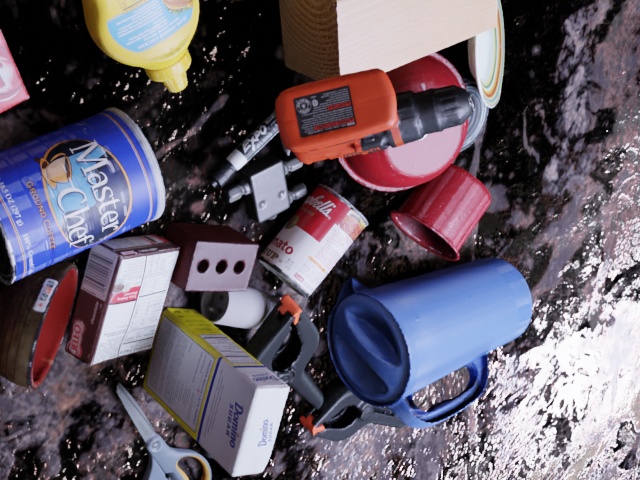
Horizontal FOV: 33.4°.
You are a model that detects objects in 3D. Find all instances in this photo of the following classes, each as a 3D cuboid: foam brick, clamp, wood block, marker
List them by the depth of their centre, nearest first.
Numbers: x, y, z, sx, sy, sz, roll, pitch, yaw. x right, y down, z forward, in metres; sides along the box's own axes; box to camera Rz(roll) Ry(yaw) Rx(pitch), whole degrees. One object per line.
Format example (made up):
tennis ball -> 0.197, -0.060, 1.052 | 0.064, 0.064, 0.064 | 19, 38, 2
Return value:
wood block -> 0.069, -0.229, 1.036 | 0.205, 0.090, 0.091 | -27, 128, -30
foam brick -> -0.109, 0.017, 1.041 | 0.078, 0.051, 0.053 | 2, 111, -42
marker -> -0.064, -0.095, 1.042 | 0.121, 0.020, 0.020 | -46, 135, -12
clamp -> -0.056, 0.146, 1.146 | 0.164, 0.036, 0.210 | -25, 143, -29
clamp -> 0.053, 0.206, 1.302 | 0.171, 0.039, 0.120 | -23, 121, -26

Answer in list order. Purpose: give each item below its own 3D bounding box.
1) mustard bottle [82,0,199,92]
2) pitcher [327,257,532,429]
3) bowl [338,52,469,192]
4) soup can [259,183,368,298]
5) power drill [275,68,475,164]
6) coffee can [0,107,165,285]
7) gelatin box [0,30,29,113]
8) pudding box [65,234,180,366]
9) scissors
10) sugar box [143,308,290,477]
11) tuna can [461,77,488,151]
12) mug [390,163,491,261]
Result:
mustard bottle -> -0.151, -0.202, 0.876 | 0.096, 0.058, 0.191 | -38, 133, -18
pitcher -> 0.141, 0.108, 1.255 | 0.242, 0.145, 0.149 | -16, 120, -39
bowl -> 0.096, -0.117, 1.117 | 0.162, 0.055, 0.162 | -10, 117, -20
soup can -> -0.007, 0.001, 1.112 | 0.102, 0.069, 0.068 | -51, 136, -7
power drill -> 0.046, -0.113, 0.981 | 0.187, 0.184, 0.057 | 3, 73, -77
coffee can -> -0.214, -0.038, 0.880 | 0.140, 0.103, 0.103 | -27, 128, -28
gelatin box -> -0.279, -0.124, 0.826 | 0.089, 0.030, 0.073 | -34, 131, -23
pudding box -> -0.183, 0.054, 0.991 | 0.089, 0.039, 0.113 | -11, 124, -60
scissors -> -0.184, 0.231, 1.120 | 0.096, 0.016, 0.201 | -49, 136, -9
sugar box -> -0.103, 0.142, 1.025 | 0.048, 0.176, 0.093 | 3, 110, -42
tuna can -> 0.148, -0.142, 1.195 | 0.086, 0.034, 0.086 | -21, 125, -33
mug -> 0.141, -0.033, 1.220 | 0.081, 0.093, 0.117 | -54, 167, -11
